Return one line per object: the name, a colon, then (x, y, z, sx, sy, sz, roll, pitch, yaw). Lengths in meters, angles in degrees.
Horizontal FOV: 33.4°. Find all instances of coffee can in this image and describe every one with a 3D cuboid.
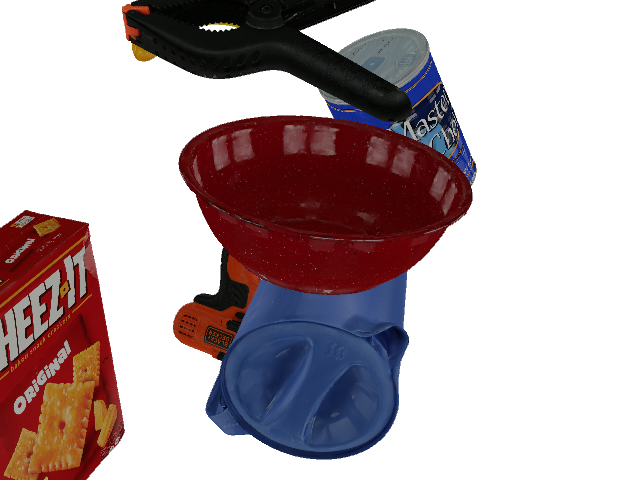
coffee can: (0.071, -0.103, 0.961, 0.103, 0.140, 0.103, -18, 36, 14)

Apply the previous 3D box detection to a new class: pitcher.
pitcher: (0.000, 0.055, 0.875, 0.149, 0.145, 0.242, 10, 33, 5)

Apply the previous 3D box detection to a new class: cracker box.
cracker box: (-0.230, 0.110, 0.821, 0.072, 0.214, 0.164, 10, 32, 20)

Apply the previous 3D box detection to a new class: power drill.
power drill: (-0.051, 0.043, 1.071, 0.185, 0.187, 0.057, 17, 1, 27)

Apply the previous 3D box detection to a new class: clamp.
clamp: (-0.032, -0.140, 0.737, 0.210, 0.164, 0.036, -2, -42, -2)

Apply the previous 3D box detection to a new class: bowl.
bowl: (0.000, -0.015, 0.596, 0.162, 0.055, 0.162, 6, 27, -3)

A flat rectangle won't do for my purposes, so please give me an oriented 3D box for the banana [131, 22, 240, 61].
banana: (-0.118, -0.212, 1.022, 0.070, 0.037, 0.197, 45, 39, 19)
